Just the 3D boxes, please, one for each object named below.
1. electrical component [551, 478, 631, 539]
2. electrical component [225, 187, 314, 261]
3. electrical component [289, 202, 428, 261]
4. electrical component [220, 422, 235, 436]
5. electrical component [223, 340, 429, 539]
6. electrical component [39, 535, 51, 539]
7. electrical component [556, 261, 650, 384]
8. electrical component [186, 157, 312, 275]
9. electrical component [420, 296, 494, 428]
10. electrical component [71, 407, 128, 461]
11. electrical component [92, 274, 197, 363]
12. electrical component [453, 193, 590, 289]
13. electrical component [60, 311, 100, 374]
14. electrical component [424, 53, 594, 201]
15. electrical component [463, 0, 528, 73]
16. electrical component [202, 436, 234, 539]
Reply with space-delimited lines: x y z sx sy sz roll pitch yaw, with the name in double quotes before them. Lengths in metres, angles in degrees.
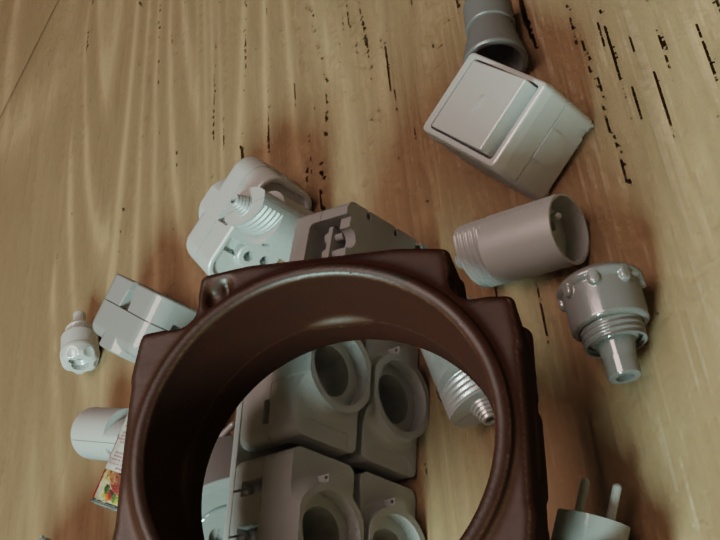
"electrical component" 0.112 0.143 0.533 0.077 0.043 0.079 -1 67 47
"electrical component" -0.064 -0.035 0.798 0.043 0.081 0.043 -26 50 35
"electrical component" 0.000 0.000 0.702 0.056 0.089 0.050 -14 58 42
"electrical component" -0.104 0.134 0.743 0.079 0.077 0.043 -46 41 16
"electrical component" -0.016 0.118 0.636 0.060 0.105 0.186 -22 53 37
"electrical component" -0.240 0.262 0.823 0.096 0.062 0.061 -48 41 15
"electrical component" 0.135 0.030 0.577 0.048 0.048 0.062 -30 55 32
"electrical component" -0.090 -0.037 0.849 0.095 0.054 0.059 -56 39 6
"electrical component" 0.064 0.058 0.636 0.043 0.043 0.081 -42 42 21
"electrical component" -0.193 0.133 0.865 0.081 0.043 0.043 -6 64 45
"electrical component" -0.177 0.047 0.892 0.095 0.054 0.059 19 82 50
"electrical component" 0.092 -0.015 0.649 0.081 0.043 0.043 -17 56 40
"electrical component" -0.256 0.063 0.982 0.035 0.035 0.061 -39 41 24
"electrical component" 0.087 -0.096 0.689 0.061 0.061 0.096 -57 39 5
"electrical component" 0.091 -0.163 0.743 0.044 0.044 0.065 -30 43 32
"electrical component" -0.090 0.158 0.694 0.108 0.108 0.060 -52 34 10
